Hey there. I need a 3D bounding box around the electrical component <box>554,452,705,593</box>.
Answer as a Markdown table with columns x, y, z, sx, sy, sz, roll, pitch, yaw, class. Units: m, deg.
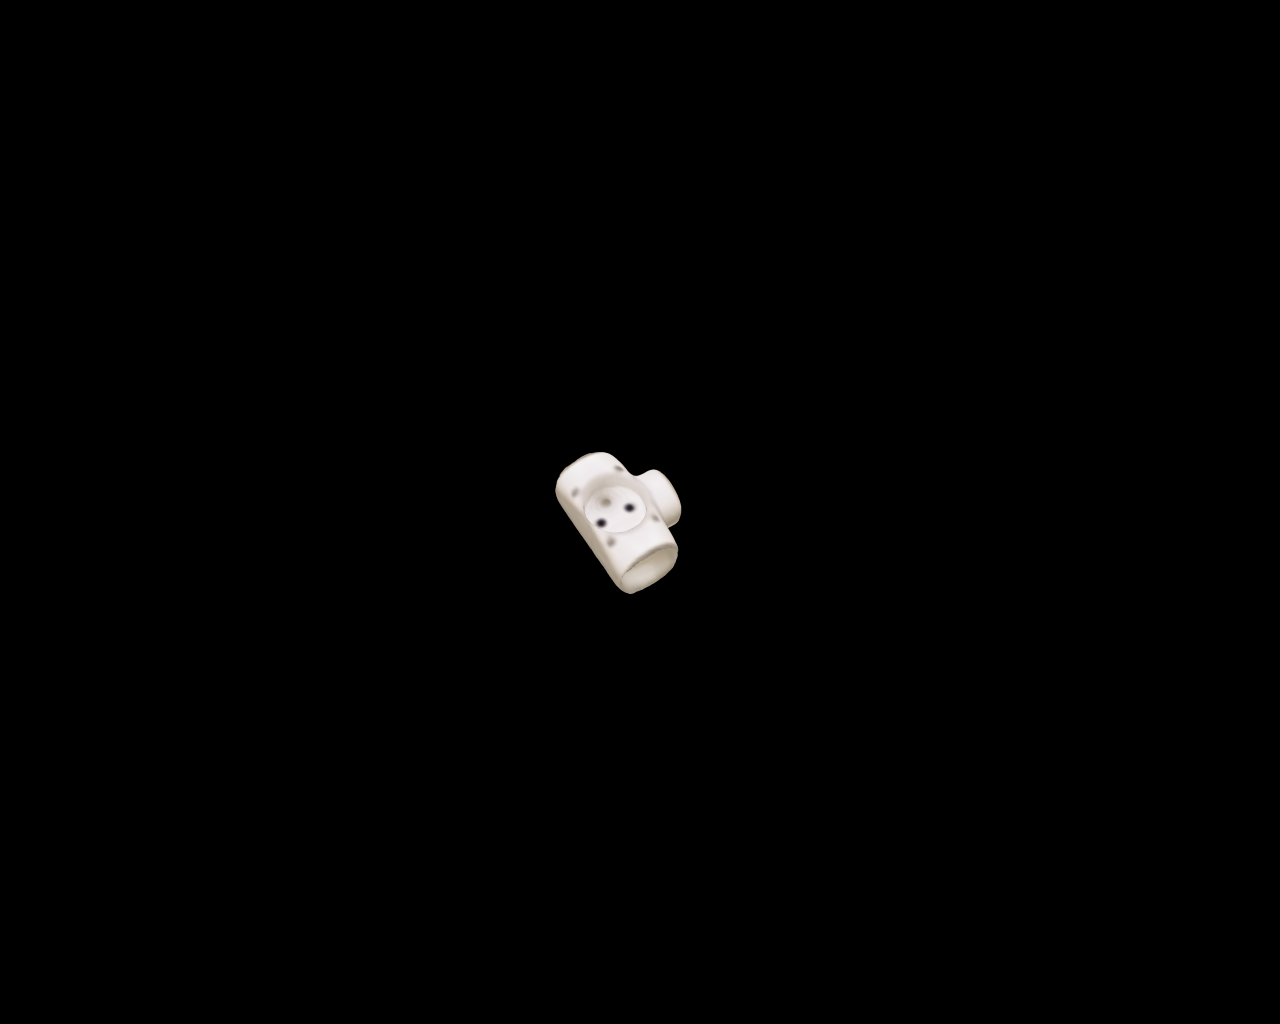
| x | y | z | sx | sy | sz | roll | pitch | yaw | class |
| --- | --- | --- | --- | --- | --- | --- | --- | --- | --- |
| 0.001 | -0.003 | 0.650 | 0.079 | 0.077 | 0.044 | -28 | -28 | -16 | electrical component |
